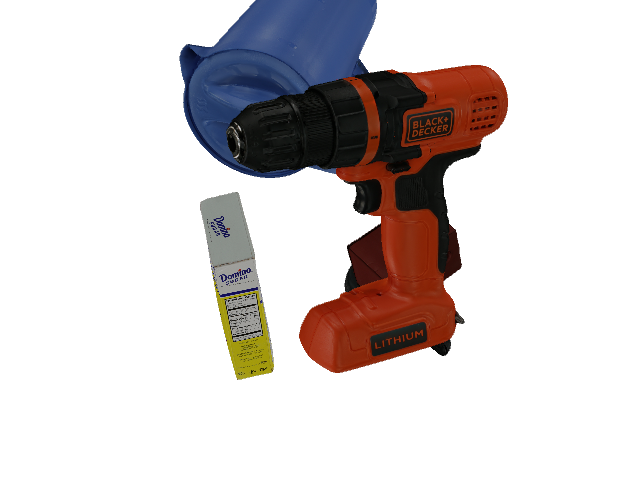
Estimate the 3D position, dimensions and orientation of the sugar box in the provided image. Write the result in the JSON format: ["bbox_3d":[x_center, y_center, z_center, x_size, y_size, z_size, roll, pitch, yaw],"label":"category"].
[{"bbox_3d":[-0.082,0.048,1.051,0.048,0.093,0.176,-14,-44,-4],"label":"sugar box"}]

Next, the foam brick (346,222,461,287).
[{"bbox_3d":[0.070,0.014,0.876,0.078,0.053,0.051,-35,50,-15],"label":"foam brick"}]

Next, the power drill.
[{"bbox_3d":[0.028,-0.012,0.662,0.184,0.188,0.057,-12,32,-25],"label":"power drill"}]

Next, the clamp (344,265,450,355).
[{"bbox_3d":[0.081,0.070,1.187,0.120,0.171,0.039,4,-43,-3],"label":"clamp"}]

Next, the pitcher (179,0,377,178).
[{"bbox_3d":[-0.017,-0.172,1.019,0.145,0.149,0.242,-1,37,23],"label":"pitcher"}]
